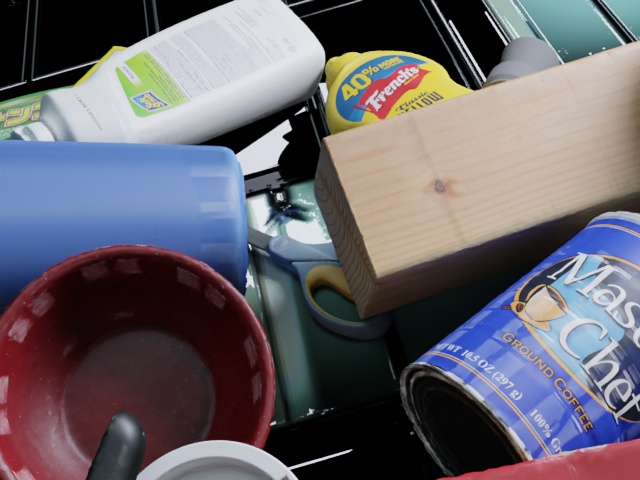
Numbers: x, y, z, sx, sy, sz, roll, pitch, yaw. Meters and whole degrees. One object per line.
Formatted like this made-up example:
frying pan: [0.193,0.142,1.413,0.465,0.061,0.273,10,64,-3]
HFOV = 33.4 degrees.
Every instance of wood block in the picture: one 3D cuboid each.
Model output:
wood block: [0.109,-0.036,0.634,0.206,0.090,0.091,-17,73,-9]

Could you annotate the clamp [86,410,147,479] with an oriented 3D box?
clamp: [-0.127,0.186,0.470,0.164,0.036,0.210,-27,66,1]

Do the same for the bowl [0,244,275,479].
bowl: [-0.105,0.087,0.597,0.162,0.055,0.162,0,74,-1]

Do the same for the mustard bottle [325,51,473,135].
mustard bottle: [0.059,-0.092,0.777,0.096,0.058,0.192,-34,42,-12]

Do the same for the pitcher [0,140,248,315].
pitcher: [-0.172,-0.005,0.679,0.242,0.145,0.149,-2,59,-9]

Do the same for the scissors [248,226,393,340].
scissors: [-0.005,0.001,0.725,0.096,0.016,0.202,-30,42,-18]

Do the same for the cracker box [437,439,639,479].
cracker box: [0.095,0.170,0.407,0.214,0.072,0.164,-12,65,5]

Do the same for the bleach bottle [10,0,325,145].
bleach bottle: [-0.118,-0.114,0.801,0.250,0.068,0.103,-27,63,-35]

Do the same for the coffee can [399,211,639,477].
coffee can: [0.125,0.065,0.538,0.140,0.103,0.103,-35,43,-20]

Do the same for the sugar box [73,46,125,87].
sugar box: [-0.167,-0.087,0.850,0.093,0.048,0.176,13,47,20]
